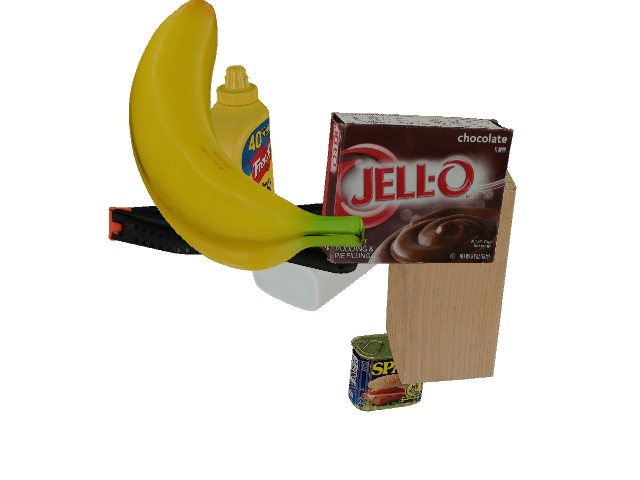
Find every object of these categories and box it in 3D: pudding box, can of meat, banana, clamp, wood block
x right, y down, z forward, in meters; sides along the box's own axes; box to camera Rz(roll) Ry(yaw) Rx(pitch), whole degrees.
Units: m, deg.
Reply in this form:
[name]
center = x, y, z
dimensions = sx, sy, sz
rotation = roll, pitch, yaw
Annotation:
[pudding box]
center = 0.059, -0.033, 0.676
dimensions = 0.113, 0.090, 0.039
rotation = -1, 22, -15
[can of meat]
center = 0.088, 0.172, 1.404
dimensions = 0.102, 0.084, 0.057
rotation = -4, 25, -20
[banana]
center = -0.050, -0.046, 0.476
dimensions = 0.069, 0.037, 0.198
rotation = -16, 46, -17
[clamp]
center = -0.067, -0.006, 0.870
dimensions = 0.210, 0.036, 0.164
rotation = 1, 13, -8
[wood block]
center = 0.112, 0.021, 0.966
dimensions = 0.090, 0.206, 0.090
rotation = -4, 35, -5

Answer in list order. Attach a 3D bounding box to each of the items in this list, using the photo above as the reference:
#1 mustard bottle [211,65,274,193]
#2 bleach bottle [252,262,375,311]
[mustard bottle]
center = -0.081, -0.084, 1.090
dimensions = 0.058, 0.192, 0.096
rotation = 7, 27, 19
[bleach bottle]
center = 0.037, -0.008, 1.264
dimensions = 0.103, 0.068, 0.250
rotation = 23, 39, 32
